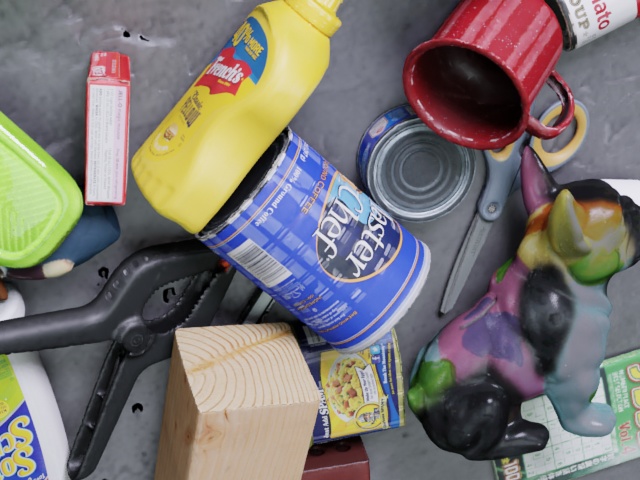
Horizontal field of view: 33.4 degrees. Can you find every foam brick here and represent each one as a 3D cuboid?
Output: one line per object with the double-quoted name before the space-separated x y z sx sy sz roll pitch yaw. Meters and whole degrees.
"foam brick" -0.001 0.195 0.884 0.078 0.053 0.051 -8 114 -8

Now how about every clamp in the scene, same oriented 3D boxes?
"clamp" -0.142 0.076 0.786 0.209 0.036 0.164 -34 130 -17

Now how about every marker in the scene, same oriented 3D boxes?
"marker" -0.057 0.067 0.836 0.020 0.020 0.121 28 106 -20

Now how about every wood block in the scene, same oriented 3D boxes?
"wood block" -0.071 0.172 0.814 0.090 0.090 0.206 -2 126 -20

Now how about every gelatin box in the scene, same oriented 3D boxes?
"gelatin box" -0.145 -0.077 0.728 0.030 0.073 0.089 1 113 -10

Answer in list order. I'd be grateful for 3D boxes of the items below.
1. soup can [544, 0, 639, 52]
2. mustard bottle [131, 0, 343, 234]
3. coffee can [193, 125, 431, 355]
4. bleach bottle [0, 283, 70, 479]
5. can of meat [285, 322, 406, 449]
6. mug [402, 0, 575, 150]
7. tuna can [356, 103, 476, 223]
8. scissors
"soup can" 0.206 -0.184 0.747 0.102 0.068 0.068 -26 115 3
"mustard bottle" -0.048 -0.101 0.722 0.058 0.096 0.192 34 104 -31
"coffee can" -0.005 0.001 0.766 0.140 0.103 0.103 40 102 -18
"bleach bottle" -0.234 0.162 0.824 0.102 0.068 0.251 -19 118 -5
"can of meat" 0.020 0.109 0.848 0.084 0.057 0.102 -10 114 -8
"mug" 0.125 -0.116 0.734 0.117 0.081 0.093 35 147 1
"tuna can" 0.072 -0.057 0.797 0.086 0.034 0.086 -4 114 -9
"scissors" 0.152 -0.033 0.832 0.096 0.016 0.202 1 113 -10
